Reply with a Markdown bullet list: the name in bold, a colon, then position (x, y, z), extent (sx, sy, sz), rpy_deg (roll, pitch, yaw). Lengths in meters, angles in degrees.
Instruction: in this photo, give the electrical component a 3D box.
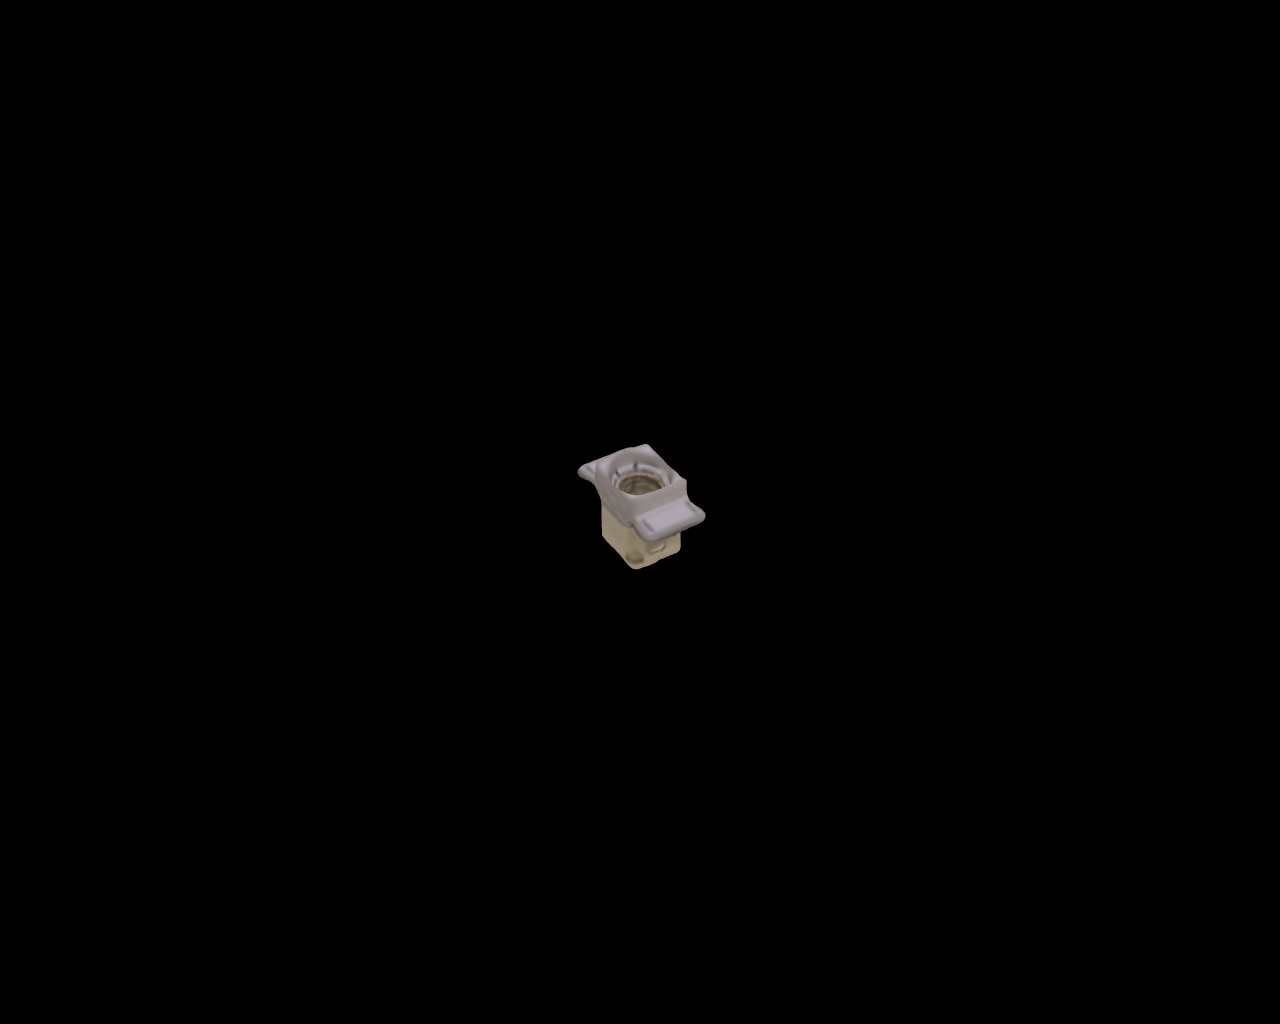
- **electrical component**: position (0.001, -0.003, 0.650), extent (0.042, 0.063, 0.081), rpy_deg (-22, 45, -23)
